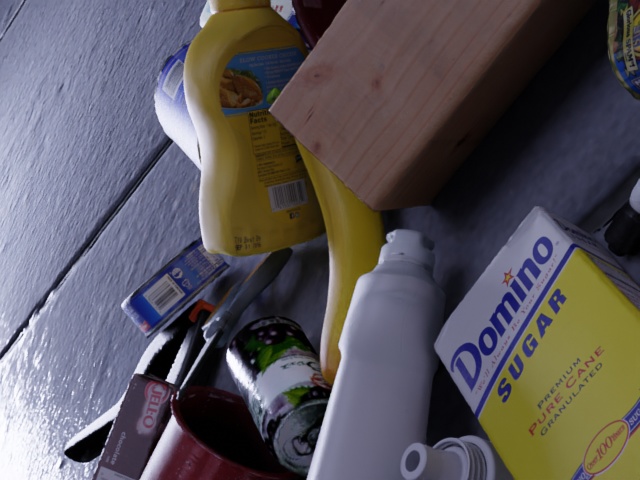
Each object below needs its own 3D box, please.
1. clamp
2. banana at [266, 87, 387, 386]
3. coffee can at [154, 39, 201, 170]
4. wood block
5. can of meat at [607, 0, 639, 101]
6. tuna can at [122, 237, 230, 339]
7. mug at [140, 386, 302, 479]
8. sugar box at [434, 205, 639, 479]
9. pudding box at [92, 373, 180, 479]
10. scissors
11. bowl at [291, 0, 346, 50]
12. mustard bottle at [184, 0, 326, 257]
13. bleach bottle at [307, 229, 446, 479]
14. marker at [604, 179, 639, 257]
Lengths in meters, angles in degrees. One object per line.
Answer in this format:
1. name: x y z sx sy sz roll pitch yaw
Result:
1. clamp: -0.141 0.135 0.839 0.210 0.036 0.165 -60 28 4
2. banana: 0.011 -0.003 0.665 0.037 0.069 0.198 -46 51 51
3. coffee can: -0.063 -0.096 0.827 0.103 0.102 0.140 -60 29 8
4. wood block: 0.078 -0.123 0.599 0.090 0.090 0.206 45 112 17
5. can of meat: 0.183 -0.118 0.492 0.084 0.057 0.102 -24 48 52
6. tuna can: -0.113 0.036 0.831 0.086 0.034 0.086 -41 2 1
7. mug: -0.066 0.146 0.666 0.081 0.093 0.117 -62 7 14
8. sugar box: 0.117 0.066 0.465 0.093 0.048 0.176 -55 31 16
9. pudding box: -0.113 0.154 0.726 0.039 0.090 0.113 18 80 23
10. scissors: -0.054 0.046 0.713 0.096 0.016 0.202 -48 6 4
11. bowl: 0.061 -0.176 0.693 0.162 0.055 0.162 1 92 31
12. mustard bottle: -0.045 -0.090 0.713 0.058 0.096 0.191 7 107 48
13. bleach bottle: 0.025 0.108 0.540 0.102 0.068 0.250 96 -173 -66
14. marker: 0.158 -0.038 0.468 0.020 0.020 0.121 -100 24 -47
